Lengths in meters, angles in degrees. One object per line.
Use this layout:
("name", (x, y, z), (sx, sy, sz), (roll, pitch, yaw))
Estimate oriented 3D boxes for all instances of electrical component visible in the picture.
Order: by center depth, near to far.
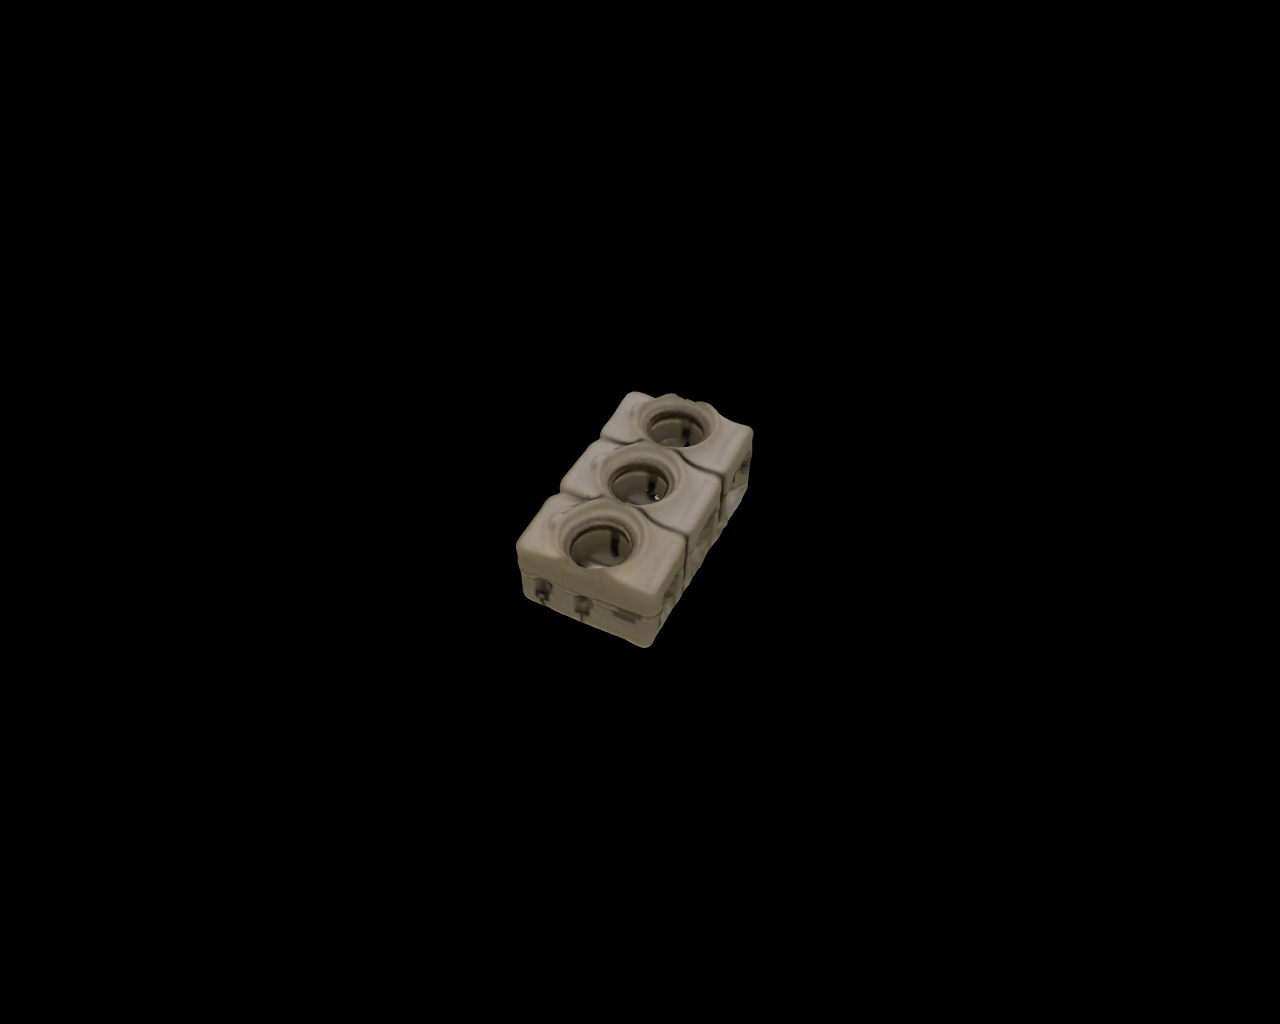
("electrical component", (0.001, -0.003, 0.650), (0.089, 0.061, 0.150), (20, 50, 17))
